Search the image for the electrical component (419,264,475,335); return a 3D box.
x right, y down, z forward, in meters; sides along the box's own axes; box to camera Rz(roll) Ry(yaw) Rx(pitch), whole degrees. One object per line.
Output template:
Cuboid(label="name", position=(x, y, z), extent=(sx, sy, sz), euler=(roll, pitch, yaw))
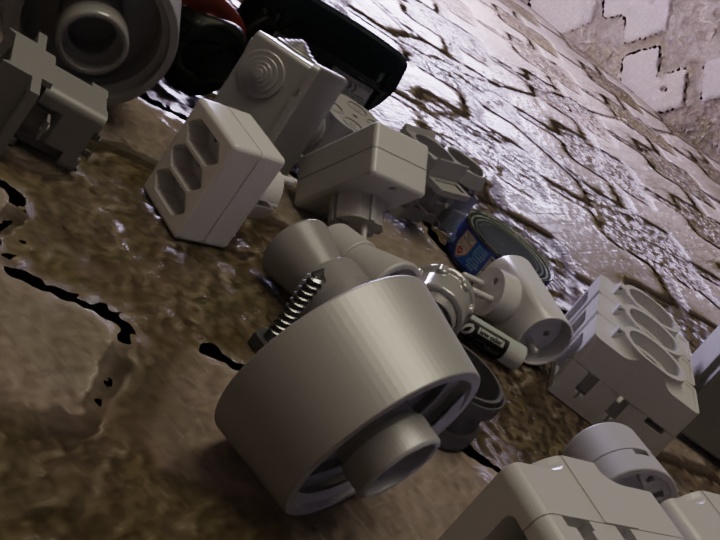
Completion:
Cuboid(label="electrical component", position=(0.044, 0.028, 0.667), extent=(0.048, 0.048, 0.062), euler=(37, 28, -1))

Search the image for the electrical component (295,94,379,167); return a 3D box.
Cuboid(label="electrical component", position=(-0.018, -0.097, 0.813), extent=(0.080, 0.051, 0.080), euler=(32, 22, -15))

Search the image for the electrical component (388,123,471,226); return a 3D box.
Cuboid(label="electrical component", position=(0.042, -0.073, 0.842), extent=(0.042, 0.063, 0.081), euler=(9, 35, -52))

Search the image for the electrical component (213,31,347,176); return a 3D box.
Cuboid(label="electrical component", position=(-0.059, -0.102, 0.692), extent=(0.048, 0.099, 0.100), euler=(35, 9, 6))

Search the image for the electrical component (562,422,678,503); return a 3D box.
Cuboid(label="electrical component", position=(0.148, 0.122, 0.624), extent=(0.055, 0.055, 0.047), euler=(27, 20, -25))

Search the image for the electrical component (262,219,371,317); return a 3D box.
Cuboid(label="electrical component", position=(-0.023, 0.005, 0.606), extent=(0.045, 0.045, 0.055), euler=(8, 36, -52))

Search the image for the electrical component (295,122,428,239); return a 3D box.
Cuboid(label="electrical component", position=(-0.001, -0.045, 0.716), extent=(0.047, 0.083, 0.075), euler=(21, 65, -36))

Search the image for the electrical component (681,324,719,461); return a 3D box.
Cuboid(label="electrical component", position=(0.301, 0.091, 0.843), extent=(0.078, 0.113, 0.057), euler=(35, 18, -5))

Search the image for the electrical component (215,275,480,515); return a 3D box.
Cuboid(label="electrical component", position=(0.001, 0.060, 0.453), extent=(0.060, 0.108, 0.108), euler=(54, 26, 22))

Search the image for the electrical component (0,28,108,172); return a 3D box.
Cuboid(label="electrical component", position=(-0.169, -0.088, 0.572), extent=(0.064, 0.042, 0.081), euler=(28, 23, -27))

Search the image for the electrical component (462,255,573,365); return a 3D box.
Cuboid(label="electrical component", position=(0.105, 0.022, 0.771), extent=(0.079, 0.044, 0.077), euler=(24, 25, -31))

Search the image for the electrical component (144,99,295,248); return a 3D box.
Cuboid(label="electrical component", position=(-0.070, -0.051, 0.617), extent=(0.077, 0.065, 0.047), euler=(12, 33, -48))

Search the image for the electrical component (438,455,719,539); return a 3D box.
Cuboid(label="electrical component", position=(0.099, 0.141, 0.435), extent=(0.186, 0.105, 0.060), euler=(20, 27, -38))

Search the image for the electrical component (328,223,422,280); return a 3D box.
Cuboid(label="electrical component", position=(0.000, 0.000, 0.649), extent=(0.044, 0.044, 0.065), euler=(12, 20, -48))

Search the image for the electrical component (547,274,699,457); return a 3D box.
Cuboid(label="electrical component", position=(0.199, 0.066, 0.804), extent=(0.089, 0.061, 0.150), euler=(38, 21, 1))

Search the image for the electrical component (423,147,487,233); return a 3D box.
Cuboid(label="electrical component", position=(0.072, -0.068, 0.887), extent=(0.066, 0.055, 0.048), euler=(22, 26, -35))

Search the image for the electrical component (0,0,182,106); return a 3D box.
Cuboid(label="electrical component", position=(-0.157, -0.146, 0.628), extent=(0.108, 0.108, 0.060), euler=(24, 31, -31))
